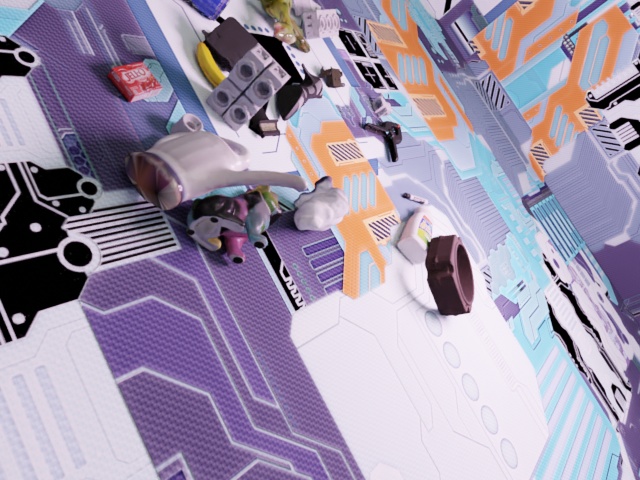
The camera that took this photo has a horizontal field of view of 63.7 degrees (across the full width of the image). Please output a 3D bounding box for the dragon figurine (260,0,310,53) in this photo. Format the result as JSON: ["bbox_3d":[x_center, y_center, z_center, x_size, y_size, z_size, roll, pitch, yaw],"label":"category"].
[{"bbox_3d":[-0.105,-0.719,1.682,0.121,0.239,0.418,-22,21,18],"label":"dragon figurine"}]

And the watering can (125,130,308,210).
[{"bbox_3d":[-0.211,-0.130,0.961,0.350,0.101,0.228,26,42,32],"label":"watering can"}]

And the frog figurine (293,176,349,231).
[{"bbox_3d":[0.004,-0.061,1.208,0.137,0.120,0.163,-19,31,6],"label":"frog figurine"}]
